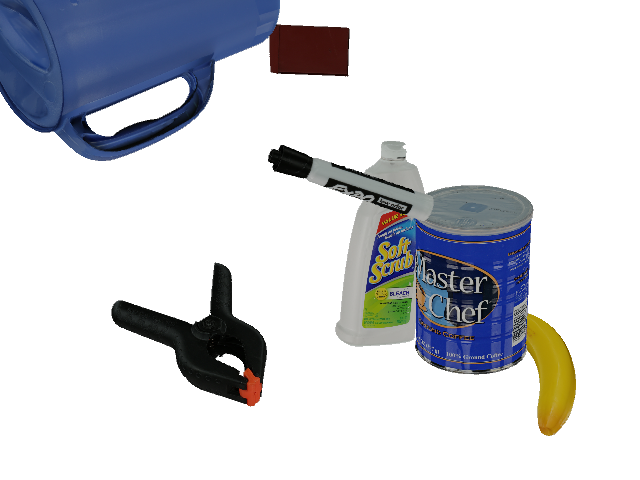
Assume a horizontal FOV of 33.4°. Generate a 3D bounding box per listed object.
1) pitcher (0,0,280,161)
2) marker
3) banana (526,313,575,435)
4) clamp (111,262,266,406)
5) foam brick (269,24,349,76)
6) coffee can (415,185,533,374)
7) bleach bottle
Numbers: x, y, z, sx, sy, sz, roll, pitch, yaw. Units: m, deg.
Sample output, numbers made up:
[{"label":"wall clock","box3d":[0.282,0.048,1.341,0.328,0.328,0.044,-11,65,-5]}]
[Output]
[{"label":"pitcher","box3d":[-0.151,-0.180,0.908,0.242,0.149,0.145,-26,43,-34]},{"label":"marker","box3d":[0.021,-0.040,0.735,0.121,0.020,0.020,18,-6,-17]},{"label":"banana","box3d":[0.233,0.131,1.135,0.069,0.037,0.198,-25,34,3]},{"label":"clamp","box3d":[-0.095,0.081,0.960,0.120,0.039,0.172,-33,51,-28]},{"label":"foam brick","box3d":[-0.012,-0.202,1.131,0.078,0.051,0.053,0,12,-12]},{"label":"coffee can","box3d":[0.136,0.033,0.954,0.103,0.140,0.103,-2,23,1]},{"label":"bleach bottle","box3d":[0.076,0.003,1.329,0.102,0.251,0.068,-3,16,-19]}]
